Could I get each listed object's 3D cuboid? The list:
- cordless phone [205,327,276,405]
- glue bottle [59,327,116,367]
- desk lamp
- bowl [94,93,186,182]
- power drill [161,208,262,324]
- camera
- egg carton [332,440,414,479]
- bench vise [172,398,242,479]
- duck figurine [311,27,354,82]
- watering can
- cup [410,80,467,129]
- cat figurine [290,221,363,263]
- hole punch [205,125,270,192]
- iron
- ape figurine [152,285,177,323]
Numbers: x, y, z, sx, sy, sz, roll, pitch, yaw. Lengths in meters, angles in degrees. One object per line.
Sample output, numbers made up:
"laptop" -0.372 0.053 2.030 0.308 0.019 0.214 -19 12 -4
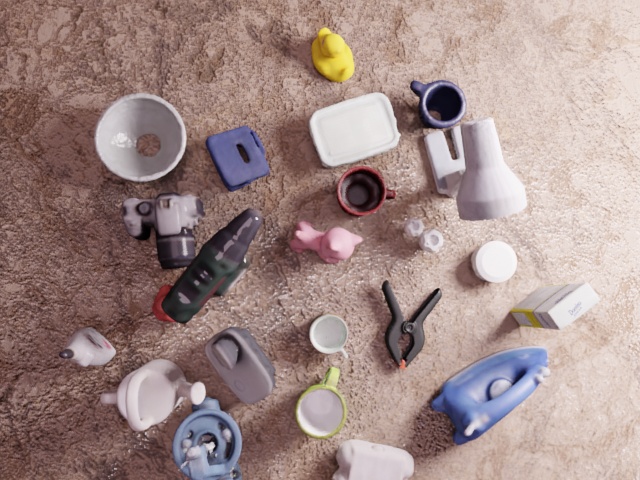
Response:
"cordless phone" -0.145 0.229 1.014 0.094 0.185 0.147 -40 89 -5
"glue bottle" -0.417 0.193 1.006 0.078 0.173 0.037 41 85 0
"desk lamp" 0.279 -0.130 1.049 0.118 0.213 0.203 -16 87 -4
"bowl" -0.332 -0.187 1.085 0.167 0.074 0.167 0 86 -3
"power drill" -0.180 0.044 1.012 0.075 0.208 0.230 39 85 0
"camera" -0.289 -0.014 1.063 0.143 0.100 0.137 -6 87 -4
"egg carton" 0.099 0.436 1.073 0.150 0.069 0.107 11 86 -3
"bench vise" -0.178 0.389 0.984 0.121 0.219 0.207 -31 88 -5
"duck figurine" 0.027 -0.365 1.113 0.077 0.086 0.104 -34 89 -5
"watering can" -0.292 0.268 0.998 0.173 0.194 0.101 -25 88 -5
"cup" 0.217 -0.260 1.113 0.118 0.095 0.092 34 85 -1
"cat figurine" 0.010 0.004 1.072 0.128 0.117 0.067 16 85 -2
"hole punch" -0.154 -0.160 1.086 0.101 0.091 0.109 -27 88 -5
"iron" 0.342 0.279 1.062 0.258 0.141 0.119 -34 89 -5
"ape figurine" -0.277 0.120 1.060 0.076 0.092 0.078 -18 87 -4
